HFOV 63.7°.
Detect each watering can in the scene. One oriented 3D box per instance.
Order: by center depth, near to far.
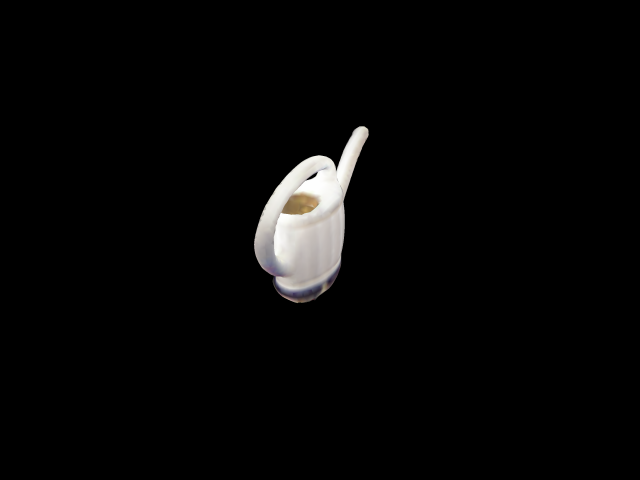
[{"bbox_3d":[0.003,-0.043,0.850,0.104,0.219,0.354,17,38,24],"label":"watering can"}]
